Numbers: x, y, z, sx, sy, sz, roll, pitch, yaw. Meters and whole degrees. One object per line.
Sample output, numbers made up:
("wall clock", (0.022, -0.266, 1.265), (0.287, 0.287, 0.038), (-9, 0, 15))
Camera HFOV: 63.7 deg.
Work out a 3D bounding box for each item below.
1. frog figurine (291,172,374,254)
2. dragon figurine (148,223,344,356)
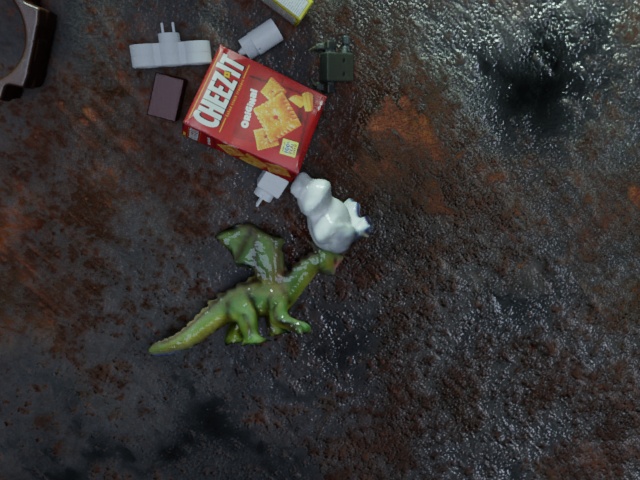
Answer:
("frog figurine", (0.003, -0.049, 0.969), (0.158, 0.141, 0.120), (22, 132, -31))
("dragon figurine", (-0.149, 0.089, 1.027), (0.411, 0.122, 0.243), (-8, 88, -7))
